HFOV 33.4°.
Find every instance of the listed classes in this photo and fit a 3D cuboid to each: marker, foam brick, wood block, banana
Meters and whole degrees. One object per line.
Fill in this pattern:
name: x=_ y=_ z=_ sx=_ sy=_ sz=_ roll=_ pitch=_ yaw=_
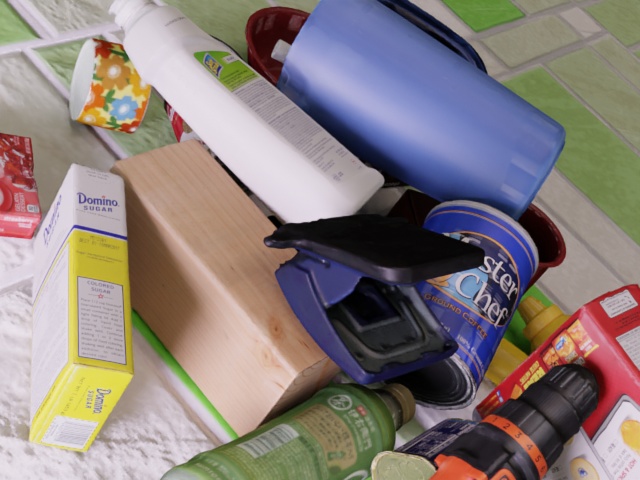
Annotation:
marker: x=0.010 y=-0.156 z=1.025 sx=0.121 sy=0.020 sz=0.020 roll=26 pitch=39 yaw=-13
foam brick: x=0.097 y=0.001 z=0.989 sx=0.052 sy=0.051 sz=0.078 roll=16 pitch=42 yaw=-25
wood block: x=-0.075 y=0.033 z=0.795 sx=0.206 sy=0.091 sz=0.090 roll=47 pitch=39 yaw=16
banana: x=0.165 y=0.123 z=0.922 sx=0.198 sy=0.037 sz=0.069 roll=46 pitch=39 yaw=13

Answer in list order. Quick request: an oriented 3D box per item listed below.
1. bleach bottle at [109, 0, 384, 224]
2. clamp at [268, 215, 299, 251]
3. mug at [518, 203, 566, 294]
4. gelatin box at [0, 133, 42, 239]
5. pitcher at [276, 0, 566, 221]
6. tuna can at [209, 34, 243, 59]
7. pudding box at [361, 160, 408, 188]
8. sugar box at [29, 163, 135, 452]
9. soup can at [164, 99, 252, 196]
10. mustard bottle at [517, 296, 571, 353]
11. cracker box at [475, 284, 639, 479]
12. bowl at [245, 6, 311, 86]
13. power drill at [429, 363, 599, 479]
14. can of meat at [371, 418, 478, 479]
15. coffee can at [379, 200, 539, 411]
bleach bottle: x=-0.065 y=-0.105 z=0.852 sx=0.251 sy=0.068 sz=0.102 roll=44 pitch=25 yaw=1
clamp: x=-0.006 y=0.001 z=0.922 sx=0.171 sy=0.039 sz=0.120 roll=0 pitch=48 yaw=-37
mug: x=0.169 y=0.023 z=0.995 sx=0.093 sy=0.082 sz=0.117 roll=23 pitch=39 yaw=-15
gelatin box: x=-0.250 y=-0.044 z=0.793 sx=0.073 sy=0.030 sz=0.089 roll=8 pitch=45 yaw=-30
pitcher: x=0.091 y=-0.119 z=0.936 sx=0.243 sy=0.149 sz=0.145 roll=32 pitch=9 yaw=3
tuna can: x=-0.111 y=-0.160 z=1.017 sx=0.086 sy=0.034 sz=0.086 roll=20 pitch=40 yaw=-18
pudding box: x=0.102 y=-0.096 z=1.064 sx=0.113 sy=0.090 sz=0.039 roll=-5 pitch=52 yaw=-39
sugar box: x=-0.162 y=0.042 z=0.718 sx=0.048 sy=0.093 sz=0.176 roll=16 pitch=42 yaw=-25
soup can: x=-0.091 y=-0.090 z=0.932 sx=0.068 sy=0.069 sz=0.102 roll=3 pitch=48 yaw=-35
mustard bottle: x=0.246 y=0.127 z=0.955 sx=0.192 sy=0.058 sz=0.096 roll=50 pitch=17 yaw=19
cracker box: x=0.227 y=0.162 z=0.761 sx=0.071 sy=0.164 sz=0.214 roll=-19 pitch=66 yaw=-34
bowl: x=-0.013 y=-0.162 z=1.075 sx=0.162 sy=0.055 sz=0.162 roll=20 pitch=40 yaw=-19
power drill: x=0.146 y=0.198 z=0.710 sx=0.184 sy=0.057 sz=0.187 roll=-38 pitch=110 yaw=-19
can of meat: x=0.086 y=0.185 z=0.754 sx=0.083 sy=0.058 sz=0.102 roll=-18 pitch=104 yaw=-50
coffee can: x=0.105 y=0.052 z=0.867 sx=0.103 sy=0.103 sz=0.140 roll=34 pitch=58 yaw=-2
